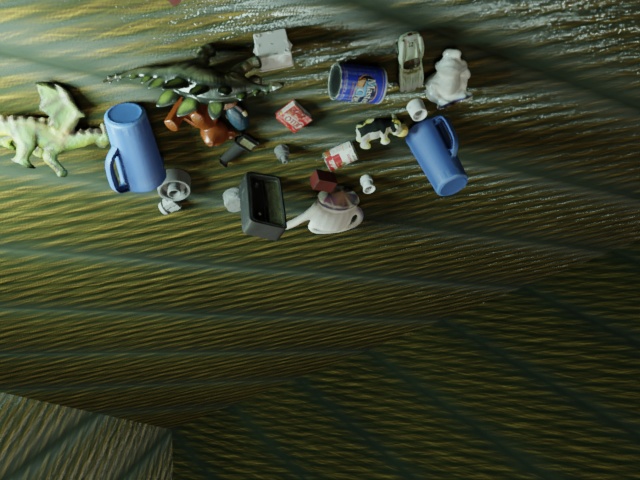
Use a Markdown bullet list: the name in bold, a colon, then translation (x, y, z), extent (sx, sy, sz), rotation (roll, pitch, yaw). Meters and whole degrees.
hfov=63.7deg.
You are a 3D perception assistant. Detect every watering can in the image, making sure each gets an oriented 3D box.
- **watering can**: translation (0.006, -0.095, 1.886), extent (0.348, 0.106, 0.219), rotation (-3, 142, -19)

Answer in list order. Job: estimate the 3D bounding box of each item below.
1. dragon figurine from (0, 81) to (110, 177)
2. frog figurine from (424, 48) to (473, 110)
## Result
- **dragon figurine**: translation (-0.734, -0.309, 1.338), extent (0.407, 0.124, 0.240), rotation (20, 115, -42)
- **frog figurine**: translation (0.374, -0.481, 1.522), extent (0.137, 0.125, 0.157), rotation (-14, 109, 12)
